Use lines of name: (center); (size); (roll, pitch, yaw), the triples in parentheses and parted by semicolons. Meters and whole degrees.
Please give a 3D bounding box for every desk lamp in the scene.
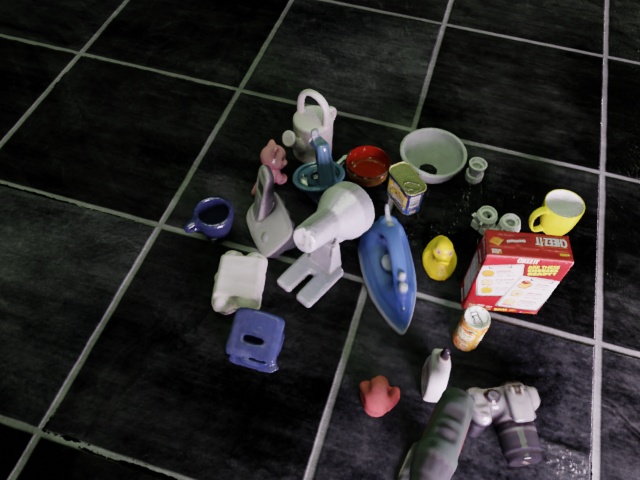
desk lamp: (0.011, 0.004, 1.195); (0.117, 0.214, 0.203); (34, 61, 20)

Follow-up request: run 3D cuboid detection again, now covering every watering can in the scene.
watering can: (-0.020, -0.280, 1.405); (0.100, 0.194, 0.173); (16, 56, 10)

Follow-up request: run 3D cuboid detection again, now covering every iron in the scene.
iron: (0.156, 0.055, 1.209); (0.118, 0.141, 0.258); (-7, 56, -6)

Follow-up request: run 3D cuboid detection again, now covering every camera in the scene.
camera: (0.341, 0.336, 1.044); (0.143, 0.101, 0.136); (-4, 55, -5)

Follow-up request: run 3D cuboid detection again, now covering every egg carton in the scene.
egg carton: (-0.170, 0.091, 1.216); (0.107, 0.069, 0.150); (4, 55, 1)

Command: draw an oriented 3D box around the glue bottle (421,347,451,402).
glue bottle: (0.220, 0.238, 1.064); (0.037, 0.173, 0.078); (3, 55, 1)

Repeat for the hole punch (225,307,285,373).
hole punch: (-0.125, 0.198, 1.130); (0.108, 0.091, 0.101); (13, 56, 7)

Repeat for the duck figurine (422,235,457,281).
duck figurine: (0.270, 0.026, 1.267); (0.077, 0.086, 0.104); (7, 55, 3)

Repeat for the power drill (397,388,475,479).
power drill: (0.186, 0.367, 0.951); (0.075, 0.208, 0.230); (23, 58, 14)

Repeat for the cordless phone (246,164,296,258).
cordless phone: (-0.109, -0.063, 1.255); (0.094, 0.185, 0.147); (-20, 58, -15)

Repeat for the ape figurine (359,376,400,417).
ape figurine: (0.110, 0.286, 1.076); (0.077, 0.092, 0.076); (27, 59, 16)

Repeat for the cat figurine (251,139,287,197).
cat figurine: (-0.119, -0.174, 1.374); (0.067, 0.118, 0.128); (17, 56, 10)

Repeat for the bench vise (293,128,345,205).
bench vise: (0.024, -0.138, 1.291); (0.207, 0.220, 0.122); (37, 62, 22)

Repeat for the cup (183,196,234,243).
cup: (-0.246, -0.031, 1.283); (0.118, 0.095, 0.091); (-30, 61, -21)

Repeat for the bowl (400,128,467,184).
bowl: (0.278, -0.198, 1.431); (0.167, 0.075, 0.167); (1, 55, -1)
